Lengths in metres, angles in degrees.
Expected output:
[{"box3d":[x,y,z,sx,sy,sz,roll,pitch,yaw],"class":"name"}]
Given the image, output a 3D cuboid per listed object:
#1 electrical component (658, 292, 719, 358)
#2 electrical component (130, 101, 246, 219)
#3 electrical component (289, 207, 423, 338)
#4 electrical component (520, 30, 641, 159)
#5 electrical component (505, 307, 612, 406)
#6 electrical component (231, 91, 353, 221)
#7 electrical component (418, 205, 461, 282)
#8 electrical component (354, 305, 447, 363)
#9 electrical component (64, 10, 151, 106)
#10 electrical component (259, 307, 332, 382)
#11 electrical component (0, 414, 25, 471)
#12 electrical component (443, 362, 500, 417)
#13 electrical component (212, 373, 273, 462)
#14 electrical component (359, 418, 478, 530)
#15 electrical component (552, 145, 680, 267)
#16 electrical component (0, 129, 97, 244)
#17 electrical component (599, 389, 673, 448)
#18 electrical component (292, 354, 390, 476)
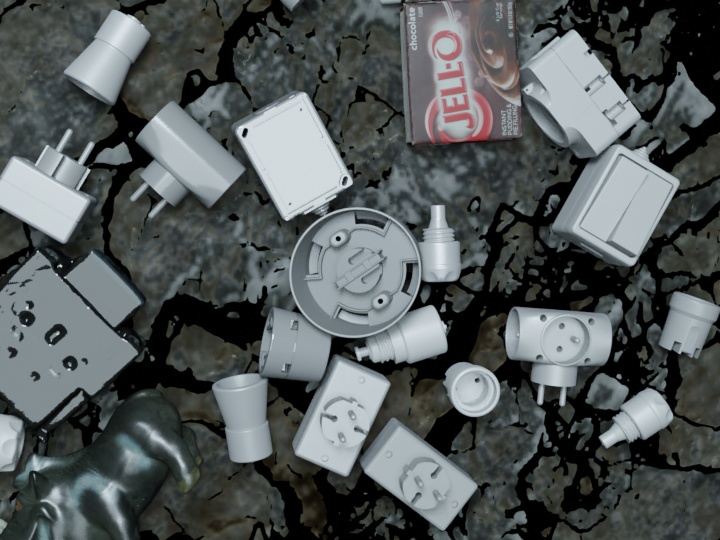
[{"box3d":[0.273,0.046,0.896,0.040,0.040,0.046,17,98,-8],"class":"electrical component"},{"box3d":[-0.143,-0.076,0.832,0.077,0.043,0.079,43,88,-8],"class":"electrical component"},{"box3d":[0.000,0.000,0.838,0.099,0.064,0.099,1,96,11],"class":"electrical component"},{"box3d":[0.170,-0.137,0.864,0.056,0.050,0.089,-40,98,-4],"class":"electrical component"},{"box3d":[0.160,0.072,0.880,0.077,0.044,0.079,5,94,-8],"class":"electrical component"},{"box3d":[-0.051,-0.084,0.838,0.062,0.061,0.096,-30,105,-4],"class":"electrical component"},{"box3d":[0.064,-0.021,0.866,0.035,0.035,0.061,-2,92,-7],"class":"electrical component"},{"box3d":[0.034,0.056,0.865,0.078,0.040,0.040,-17,96,-5],"class":"electrical component"},{"box3d":[-0.190,-0.164,0.822,0.044,0.044,0.065,32,85,-8],"class":"electrical component"},{"box3d":[-0.051,0.060,0.848,0.047,0.055,0.055,11,92,-12],"class":"electrical component"},{"box3d":[-0.292,0.130,0.827,0.062,0.043,0.043,10,93,-6],"class":"electrical component"},{"box3d":[0.089,0.095,0.871,0.040,0.046,0.040,0,94,-7],"class":"electrical component"},{"box3d":[-0.091,0.119,0.854,0.044,0.044,0.065,-9,100,-7],"class":"electrical component"},{"box3d":[0.049,0.167,0.856,0.083,0.076,0.047,38,89,-8],"class":"electrical component"},{"box3d":[0.211,-0.058,0.869,0.062,0.061,0.096,29,90,-8],"class":"electrical component"},{"box3d":[-0.231,-0.069,0.819,0.066,0.047,0.076,31,90,-8],"class":"electrical component"},{"box3d":[0.228,0.127,0.898,0.061,0.035,0.035,-33,97,-1],"class":"electrical component"},{"box3d":[-0.013,0.117,0.845,0.047,0.076,0.083,25,90,-8],"class":"electrical component"}]
